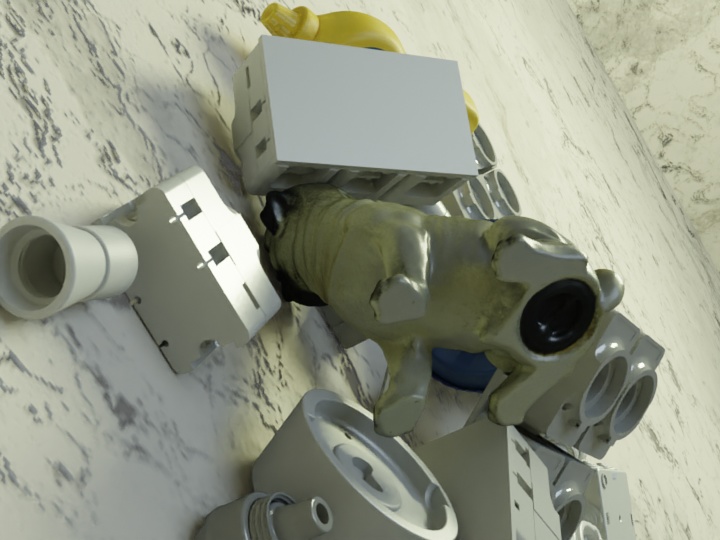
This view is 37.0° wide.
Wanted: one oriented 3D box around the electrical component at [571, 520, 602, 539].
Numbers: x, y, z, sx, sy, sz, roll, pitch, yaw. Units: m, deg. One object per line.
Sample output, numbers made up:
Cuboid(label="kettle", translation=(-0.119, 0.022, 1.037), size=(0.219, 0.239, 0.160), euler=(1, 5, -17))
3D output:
Cuboid(label="electrical component", translation=(0.155, 0.227, 0.820), size=(0.095, 0.059, 0.053), euler=(31, 39, -53))

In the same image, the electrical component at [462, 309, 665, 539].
Cuboid(label="electrical component", translation=(0.125, 0.112, 0.719), size=(0.060, 0.186, 0.105), euler=(31, 1, 37))

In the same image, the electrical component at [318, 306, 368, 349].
Cuboid(label="electrical component", translation=(0.000, 0.000, 0.749), size=(0.075, 0.047, 0.083), euler=(59, 23, -9))

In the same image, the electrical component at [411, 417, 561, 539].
Cuboid(label="electrical component", translation=(0.052, 0.179, 0.591), size=(0.060, 0.105, 0.186), euler=(51, 25, -27))

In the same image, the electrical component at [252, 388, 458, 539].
Cuboid(label="electrical component", translation=(-0.008, 0.122, 0.568), size=(0.108, 0.060, 0.108), euler=(40, 12, -10))

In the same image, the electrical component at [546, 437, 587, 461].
Cuboid(label="electrical component", translation=(0.182, 0.161, 0.971), size=(0.048, 0.048, 0.062), euler=(61, 29, -5))

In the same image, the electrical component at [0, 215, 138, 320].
Cuboid(label="electrical component", translation=(-0.129, -0.003, 0.483), size=(0.044, 0.044, 0.065), euler=(65, 18, 5))

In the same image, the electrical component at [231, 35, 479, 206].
Cuboid(label="electrical component", translation=(-0.005, -0.097, 0.729), size=(0.150, 0.062, 0.089), euler=(1, 70, -29))

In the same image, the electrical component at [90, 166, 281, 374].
Cuboid(label="electrical component", translation=(-0.087, -0.002, 0.559), size=(0.089, 0.050, 0.055), euler=(60, 23, -9))

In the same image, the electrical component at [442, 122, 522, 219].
Cuboid(label="electrical component", translation=(0.090, -0.083, 1.017), size=(0.105, 0.060, 0.186), euler=(65, 23, 3))

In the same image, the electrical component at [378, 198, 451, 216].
Cuboid(label="electrical component", translation=(0.031, -0.045, 0.825), size=(0.059, 0.054, 0.095), euler=(53, 1, -23))

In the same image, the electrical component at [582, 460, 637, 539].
Cuboid(label="electrical component", translation=(0.202, 0.216, 0.924), size=(0.100, 0.048, 0.099), euler=(21, 60, -58))

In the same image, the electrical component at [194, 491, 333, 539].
Cuboid(label="electrical component", translation=(-0.043, 0.124, 0.503), size=(0.043, 0.062, 0.043), euler=(47, 28, -34))
